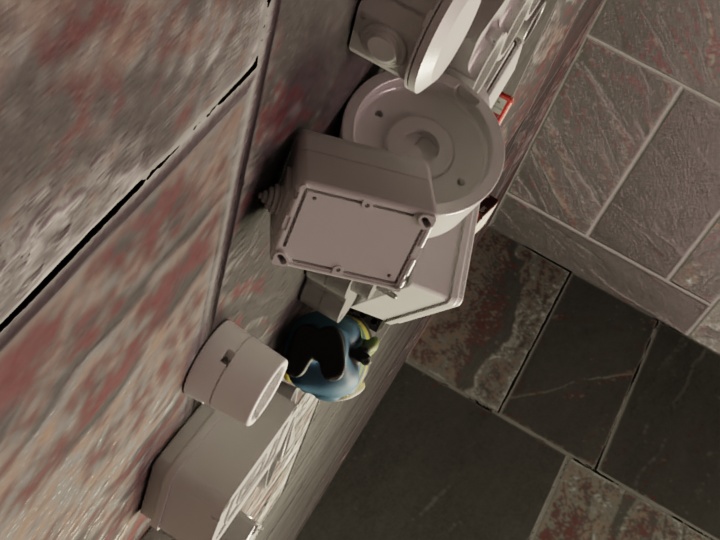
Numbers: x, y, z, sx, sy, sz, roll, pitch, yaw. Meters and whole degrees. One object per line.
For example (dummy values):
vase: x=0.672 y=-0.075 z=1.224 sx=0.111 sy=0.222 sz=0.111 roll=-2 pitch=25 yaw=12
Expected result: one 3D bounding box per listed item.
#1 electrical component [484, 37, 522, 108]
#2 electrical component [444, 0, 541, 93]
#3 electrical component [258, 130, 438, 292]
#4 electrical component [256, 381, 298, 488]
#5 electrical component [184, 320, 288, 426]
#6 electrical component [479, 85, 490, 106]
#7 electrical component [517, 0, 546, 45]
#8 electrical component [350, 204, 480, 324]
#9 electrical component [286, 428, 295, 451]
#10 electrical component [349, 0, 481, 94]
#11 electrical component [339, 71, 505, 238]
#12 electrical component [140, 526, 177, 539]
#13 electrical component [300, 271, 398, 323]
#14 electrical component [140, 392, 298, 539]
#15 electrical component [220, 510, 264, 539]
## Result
electrical component: x=0.082 y=-0.155 z=0.876 sx=0.096 sy=0.062 sz=0.061 roll=-59 pitch=173 yaw=-11
electrical component: x=0.083 y=-0.186 z=0.757 sx=0.150 sy=0.062 sz=0.089 roll=-56 pitch=172 yaw=-32
electrical component: x=-0.012 y=-0.038 z=0.618 sx=0.061 sy=0.096 sz=0.061 roll=-94 pitch=-157 yaw=-48
electrical component: x=-0.092 y=0.137 z=0.919 sx=0.099 sy=0.064 sz=0.099 roll=17 pitch=90 yaw=-87
electrical component: x=-0.079 y=0.068 z=0.694 sx=0.055 sy=0.047 sz=0.055 roll=-59 pitch=173 yaw=-12
electrical component: x=0.039 y=-0.089 z=0.832 sx=0.074 sy=0.052 sz=0.138 roll=-29 pitch=159 yaw=-51
electrical component: x=0.126 y=-0.225 z=0.925 sx=0.066 sy=0.055 sz=0.048 roll=-61 pitch=173 yaw=8
electrical component: x=0.046 y=-0.017 z=0.937 sx=0.109 sy=0.056 sz=0.108 roll=-22 pitch=-128 yaw=58
electrical component: x=-0.088 y=0.154 z=0.997 sx=0.045 sy=0.045 sz=0.055 roll=-61 pitch=173 yaw=5
electrical component: x=0.033 y=-0.146 z=0.611 sx=0.080 sy=0.051 sz=0.080 roll=-59 pitch=173 yaw=-12
electrical component: x=0.035 y=-0.072 z=0.710 sx=0.108 sy=0.108 sz=0.060 roll=-57 pitch=178 yaw=-26
electrical component: x=-0.162 y=0.247 z=0.841 sx=0.075 sy=0.047 sz=0.083 roll=-51 pitch=168 yaw=-48
electrical component: x=0.000 y=0.000 z=0.870 sx=0.052 sy=0.074 sz=0.138 roll=-56 pitch=172 yaw=-31
electrical component: x=-0.101 y=0.135 z=0.771 sx=0.113 sy=0.057 sz=0.078 roll=-53 pitch=170 yaw=-45
electrical component: x=-0.140 y=0.259 z=0.981 sx=0.096 sy=0.061 sz=0.061 roll=-59 pitch=172 yaw=-13
